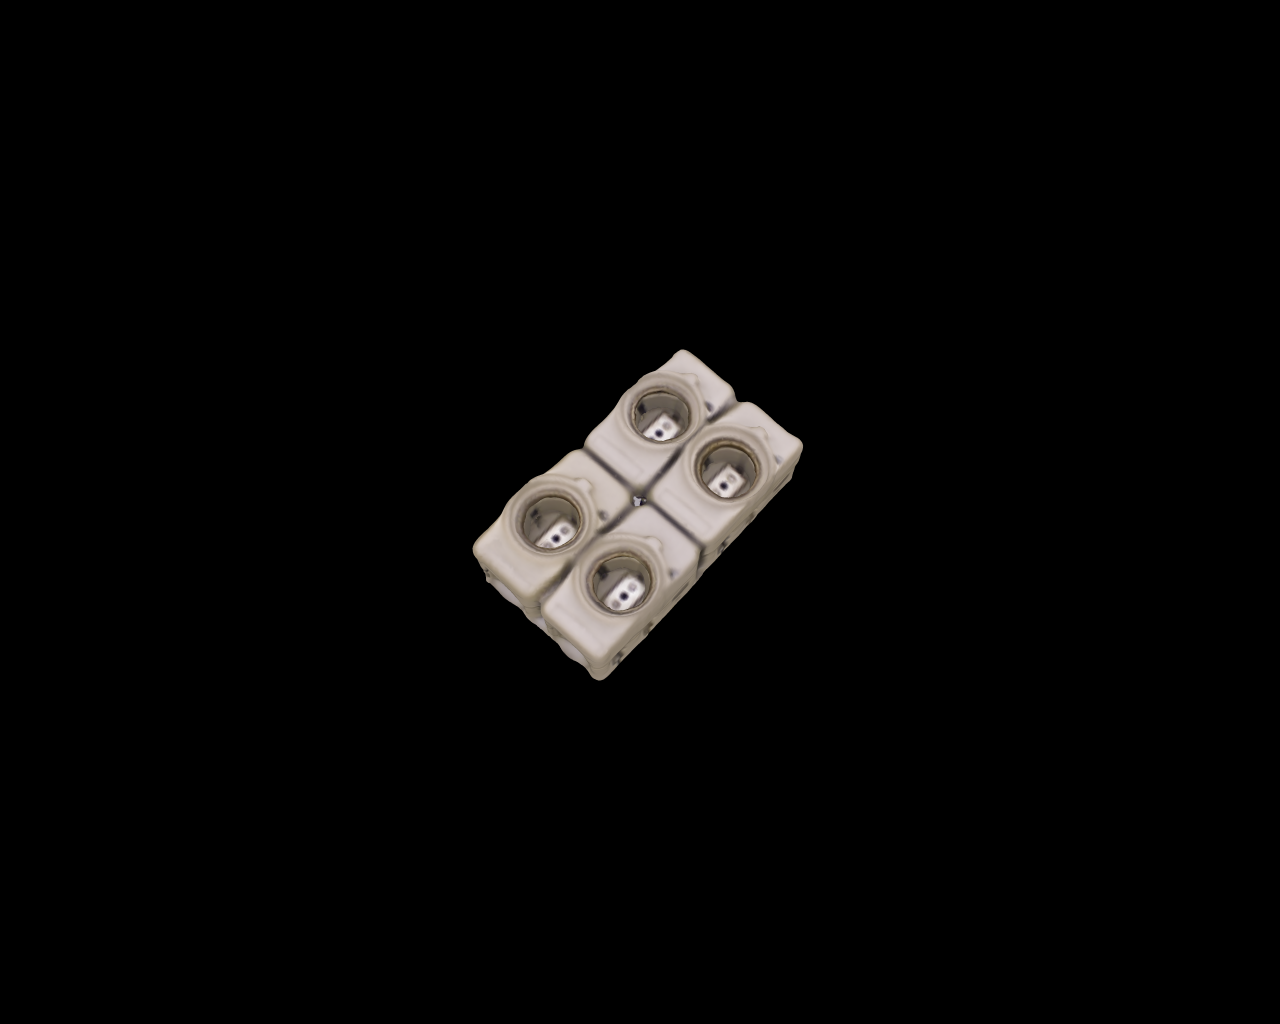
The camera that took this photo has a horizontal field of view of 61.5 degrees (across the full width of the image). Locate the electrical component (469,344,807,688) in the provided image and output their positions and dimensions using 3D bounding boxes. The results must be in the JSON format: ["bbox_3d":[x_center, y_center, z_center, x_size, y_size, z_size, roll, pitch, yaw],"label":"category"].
[{"bbox_3d":[0.001,-0.003,0.650,0.105,0.186,0.060,41,-15,14],"label":"electrical component"}]
